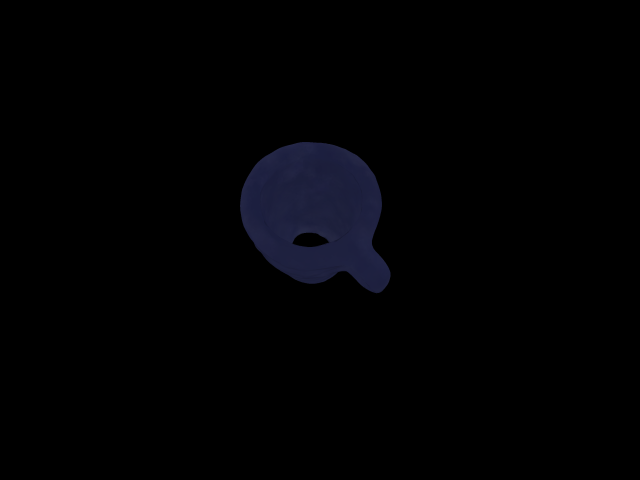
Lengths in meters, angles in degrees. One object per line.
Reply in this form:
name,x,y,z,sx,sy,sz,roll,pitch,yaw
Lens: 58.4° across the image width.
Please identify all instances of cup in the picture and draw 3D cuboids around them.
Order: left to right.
cup,0.004,0.001,0.400,0.092,0.095,0.117,-38,70,-16
